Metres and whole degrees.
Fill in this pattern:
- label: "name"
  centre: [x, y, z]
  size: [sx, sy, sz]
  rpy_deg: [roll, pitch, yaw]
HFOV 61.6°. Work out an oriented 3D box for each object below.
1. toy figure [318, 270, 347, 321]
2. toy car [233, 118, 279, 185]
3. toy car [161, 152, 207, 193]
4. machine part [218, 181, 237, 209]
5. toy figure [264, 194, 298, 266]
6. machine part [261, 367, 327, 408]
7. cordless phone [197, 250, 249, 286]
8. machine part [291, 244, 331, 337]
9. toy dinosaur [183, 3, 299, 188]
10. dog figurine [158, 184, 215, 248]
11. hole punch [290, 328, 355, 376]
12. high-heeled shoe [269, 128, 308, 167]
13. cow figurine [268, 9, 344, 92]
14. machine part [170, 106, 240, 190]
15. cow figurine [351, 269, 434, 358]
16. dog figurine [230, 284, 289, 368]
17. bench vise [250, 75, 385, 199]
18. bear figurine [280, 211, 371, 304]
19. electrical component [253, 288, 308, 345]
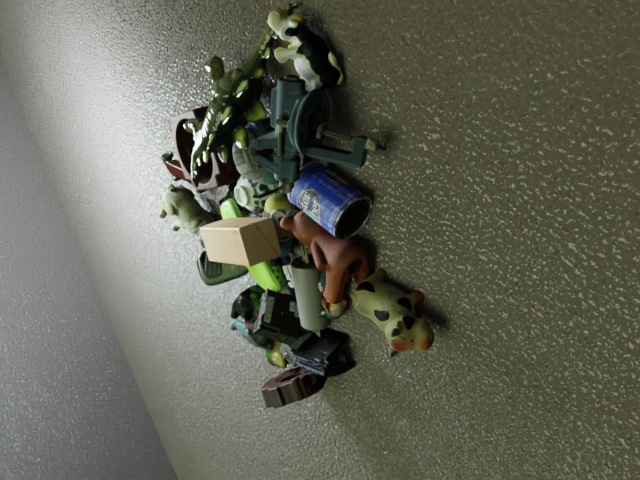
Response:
- label: "toy figure"
  centre: [0.030, 0.124, 1.210]
  size: [0.064, 0.058, 0.154]
  rpy_deg: [2, 120, 10]
- label: "toy car"
  centre: [-0.141, -0.191, 1.204]
  size: [0.109, 0.103, 0.161]
  rpy_deg: [-5, 109, 51]
- label: "toy car"
  centre: [-0.388, -0.200, 1.548]
  size: [0.202, 0.053, 0.089]
  rpy_deg: [25, 150, 43]
- label: "machine part"
  centre: [-0.236, -0.100, 1.433]
  size: [0.084, 0.039, 0.138]
  rpy_deg: [57, 146, 18]
- label: "toy figure"
  centre: [-0.098, -0.024, 1.273]
  size: [0.089, 0.082, 0.180]
  rpy_deg: [37, 139, 29]
- label: "machine part"
  centre: [-0.068, 0.374, 1.401]
  size: [0.179, 0.179, 0.056]
  rpy_deg: [-24, 88, 54]
- label: "cordless phone"
  centre: [-0.255, 0.030, 1.444]
  size: [0.089, 0.146, 0.184]
  rpy_deg: [54, 145, 29]
- label: "machine part"
  centre: [-0.020, 0.125, 1.268]
  size: [0.079, 0.079, 0.242]
  rpy_deg: [18, 123, 45]
- label: "toy dinosaur"
  centre: [-0.178, -0.296, 1.134]
  size: [0.471, 0.105, 0.199]
  rpy_deg: [-60, 41, 26]
- label: "dog figurine"
  centre: [-0.352, -0.068, 1.528]
  size: [0.191, 0.121, 0.172]
  rpy_deg: [25, 160, 35]
- label: "hole punch"
  centre: [0.011, 0.287, 1.306]
  size: [0.142, 0.116, 0.092]
  rpy_deg: [12, 128, 48]
- label: "high-heeled shoe"
  centre: [-0.033, -0.179, 1.132]
  size: [0.086, 0.145, 0.248]
  rpy_deg: [47, 173, 42]
- label: "cow figurine"
  centre: [-0.027, -0.346, 0.973]
  size: [0.098, 0.068, 0.167]
  rpy_deg: [-10, 118, 39]
- label: "machine part"
  centre: [-0.288, -0.234, 1.374]
  size: [0.202, 0.087, 0.200]
  rpy_deg: [1, 112, 53]
- label: "cow figurine"
  centre: [0.139, 0.145, 1.040]
  size: [0.195, 0.127, 0.085]
  rpy_deg: [34, 138, 38]
- label: "dog figurine"
  centre: [-0.138, 0.250, 1.475]
  size: [0.219, 0.108, 0.191]
  rpy_deg: [37, 134, 26]
- label: "bench vise"
  centre: [-0.011, -0.172, 0.967]
  size: [0.241, 0.129, 0.223]
  rpy_deg: [17, 108, 22]
- label: "bear figurine"
  centre: [0.010, 0.019, 1.132]
  size: [0.196, 0.120, 0.131]
  rpy_deg: [37, 143, 37]
- label: "electrical component"
  centre: [-0.091, 0.197, 1.355]
  size: [0.134, 0.115, 0.058]
  rpy_deg: [21, 148, -16]
